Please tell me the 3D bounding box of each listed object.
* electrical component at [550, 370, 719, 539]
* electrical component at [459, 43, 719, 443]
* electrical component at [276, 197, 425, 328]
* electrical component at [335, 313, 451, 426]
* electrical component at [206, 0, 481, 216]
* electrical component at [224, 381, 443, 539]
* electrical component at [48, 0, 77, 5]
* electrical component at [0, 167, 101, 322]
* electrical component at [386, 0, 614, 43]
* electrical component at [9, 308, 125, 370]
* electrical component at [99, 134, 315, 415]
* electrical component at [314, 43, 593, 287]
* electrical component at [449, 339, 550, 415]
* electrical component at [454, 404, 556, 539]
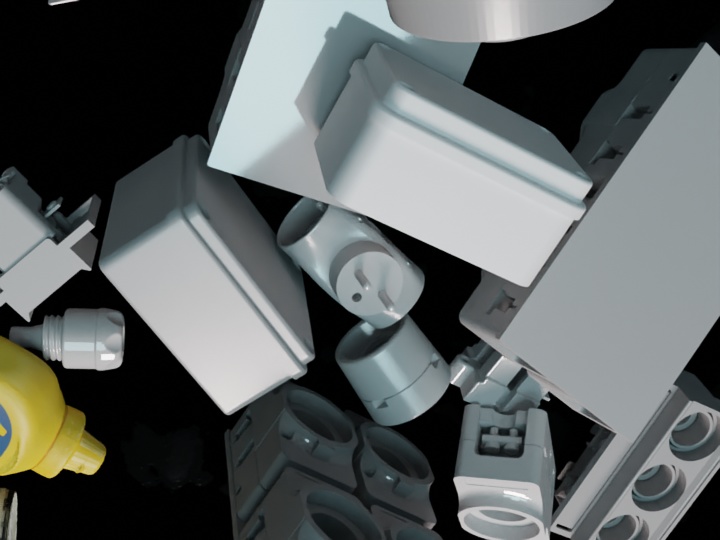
[{"bbox_3d":[0.179,0.122,0.686,0.079,0.063,0.121,24,109,-20],"label":"electrical component"},{"bbox_3d":[0.151,-0.017,0.590,0.105,0.060,0.186,37,86,-23],"label":"electrical component"},{"bbox_3d":[0.000,0.000,0.585,0.043,0.079,0.077,-46,117,5],"label":"electrical component"},{"bbox_3d":[0.018,0.055,0.631,0.055,0.055,0.047,-32,113,6],"label":"electrical component"},{"bbox_3d":[0.002,-0.130,0.536,0.105,0.060,0.186,17,111,-17],"label":"electrical component"},{"bbox_3d":[-0.009,0.140,0.591,0.105,0.186,0.060,28,107,-21],"label":"electrical component"},{"bbox_3d":[-0.105,-0.170,0.495,0.121,0.078,0.063,-12,138,-5],"label":"electrical component"},{"bbox_3d":[-0.179,-0.016,0.568,0.081,0.042,0.063,-38,114,8],"label":"electrical component"},{"bbox_3d":[0.059,-0.131,0.453,0.108,0.108,0.060,-13,122,-4],"label":"electrical component"},{"bbox_3d":[-0.164,0.038,0.600,0.061,0.035,0.035,2,115,-9],"label":"electrical component"},{"bbox_3d":[-0.077,0.000,0.557,0.056,0.108,0.108,-31,116,9],"label":"electrical component"},{"bbox_3d":[0.042,-0.050,0.502,0.113,0.078,0.057,24,112,-20],"label":"electrical component"},{"bbox_3d":[0.093,0.056,0.650,0.066,0.048,0.055,26,116,-20],"label":"electrical component"},{"bbox_3d":[0.089,0.128,0.652,0.050,0.055,0.089,2,145,16],"label":"electrical component"}]
